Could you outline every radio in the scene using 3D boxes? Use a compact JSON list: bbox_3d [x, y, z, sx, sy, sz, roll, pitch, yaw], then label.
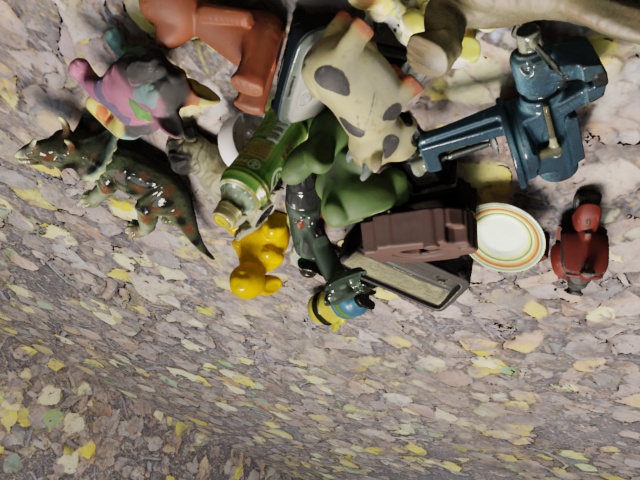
[{"bbox_3d":[0.159,0.040,0.991,0.230,0.073,0.131,22,146,-7],"label":"radio"}]

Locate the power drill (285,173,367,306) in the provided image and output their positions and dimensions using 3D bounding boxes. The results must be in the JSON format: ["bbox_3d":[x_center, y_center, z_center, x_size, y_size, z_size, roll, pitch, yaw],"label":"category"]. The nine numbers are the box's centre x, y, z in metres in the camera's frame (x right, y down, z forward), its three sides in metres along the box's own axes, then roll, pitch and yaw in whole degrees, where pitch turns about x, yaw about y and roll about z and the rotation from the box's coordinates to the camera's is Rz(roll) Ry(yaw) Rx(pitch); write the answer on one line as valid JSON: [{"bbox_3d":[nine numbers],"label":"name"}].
[{"bbox_3d":[-0.002,-0.003,0.913,0.207,0.086,0.231,56,162,26],"label":"power drill"}]

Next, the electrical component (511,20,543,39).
[{"bbox_3d":[0.220,-0.266,0.585,0.063,0.021,0.094,19,146,-1],"label":"electrical component"}]

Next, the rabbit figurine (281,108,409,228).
[{"bbox_3d":[0.021,-0.106,0.769,0.121,0.159,0.170,-22,86,50],"label":"rabbit figurine"}]

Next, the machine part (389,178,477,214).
[{"bbox_3d":[0.164,-0.056,0.810,0.139,0.039,0.084,-9,142,35],"label":"machine part"}]

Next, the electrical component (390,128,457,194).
[{"bbox_3d":[0.145,-0.128,0.790,0.075,0.048,0.119,-11,138,34],"label":"electrical component"}]

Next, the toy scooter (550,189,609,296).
[{"bbox_3d":[0.394,0.026,0.812,0.075,0.135,0.183,3,144,17],"label":"toy scooter"}]

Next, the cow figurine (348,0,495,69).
[{"bbox_3d":[0.107,-0.252,0.613,0.167,0.068,0.098,24,-177,-6],"label":"cow figurine"}]

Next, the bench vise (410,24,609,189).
[{"bbox_3d":[0.221,-0.141,0.663,0.241,0.129,0.223,-16,145,22],"label":"bench vise"}]

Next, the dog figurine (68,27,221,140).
[{"bbox_3d":[-0.233,-0.192,0.748,0.219,0.108,0.191,32,155,26],"label":"dog figurine"}]

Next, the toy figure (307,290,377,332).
[{"bbox_3d":[0.045,0.136,1.173,0.089,0.082,0.180,41,145,-13],"label":"toy figure"}]

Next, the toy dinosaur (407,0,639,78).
[{"bbox_3d":[0.139,-0.239,0.470,0.472,0.198,0.105,42,154,25],"label":"toy dinosaur"}]

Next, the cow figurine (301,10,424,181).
[{"bbox_3d":[0.053,-0.156,0.636,0.127,0.086,0.194,-44,130,13],"label":"cow figurine"}]

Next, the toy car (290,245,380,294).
[{"bbox_3d":[0.038,0.052,1.080,0.202,0.056,0.073,16,140,1],"label":"toy car"}]

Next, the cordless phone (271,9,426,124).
[{"bbox_3d":[0.038,-0.210,0.698,0.184,0.089,0.146,9,142,-12],"label":"cordless phone"}]

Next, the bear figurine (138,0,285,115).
[{"bbox_3d":[-0.147,-0.255,0.675,0.196,0.132,0.120,16,174,-7],"label":"bear figurine"}]

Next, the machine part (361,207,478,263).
[{"bbox_3d":[0.148,-0.002,0.798,0.179,0.056,0.179,-2,170,0],"label":"machine part"}]

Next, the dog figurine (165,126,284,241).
[{"bbox_3d":[-0.171,-0.107,0.941,0.191,0.121,0.172,40,162,10],"label":"dog figurine"}]

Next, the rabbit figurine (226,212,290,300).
[{"bbox_3d":[-0.131,0.045,1.045,0.122,0.173,0.162,8,140,7],"label":"rabbit figurine"}]

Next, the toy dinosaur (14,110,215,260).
[{"bbox_3d":[-0.325,-0.100,0.989,0.404,0.131,0.192,29,145,-26],"label":"toy dinosaur"}]
